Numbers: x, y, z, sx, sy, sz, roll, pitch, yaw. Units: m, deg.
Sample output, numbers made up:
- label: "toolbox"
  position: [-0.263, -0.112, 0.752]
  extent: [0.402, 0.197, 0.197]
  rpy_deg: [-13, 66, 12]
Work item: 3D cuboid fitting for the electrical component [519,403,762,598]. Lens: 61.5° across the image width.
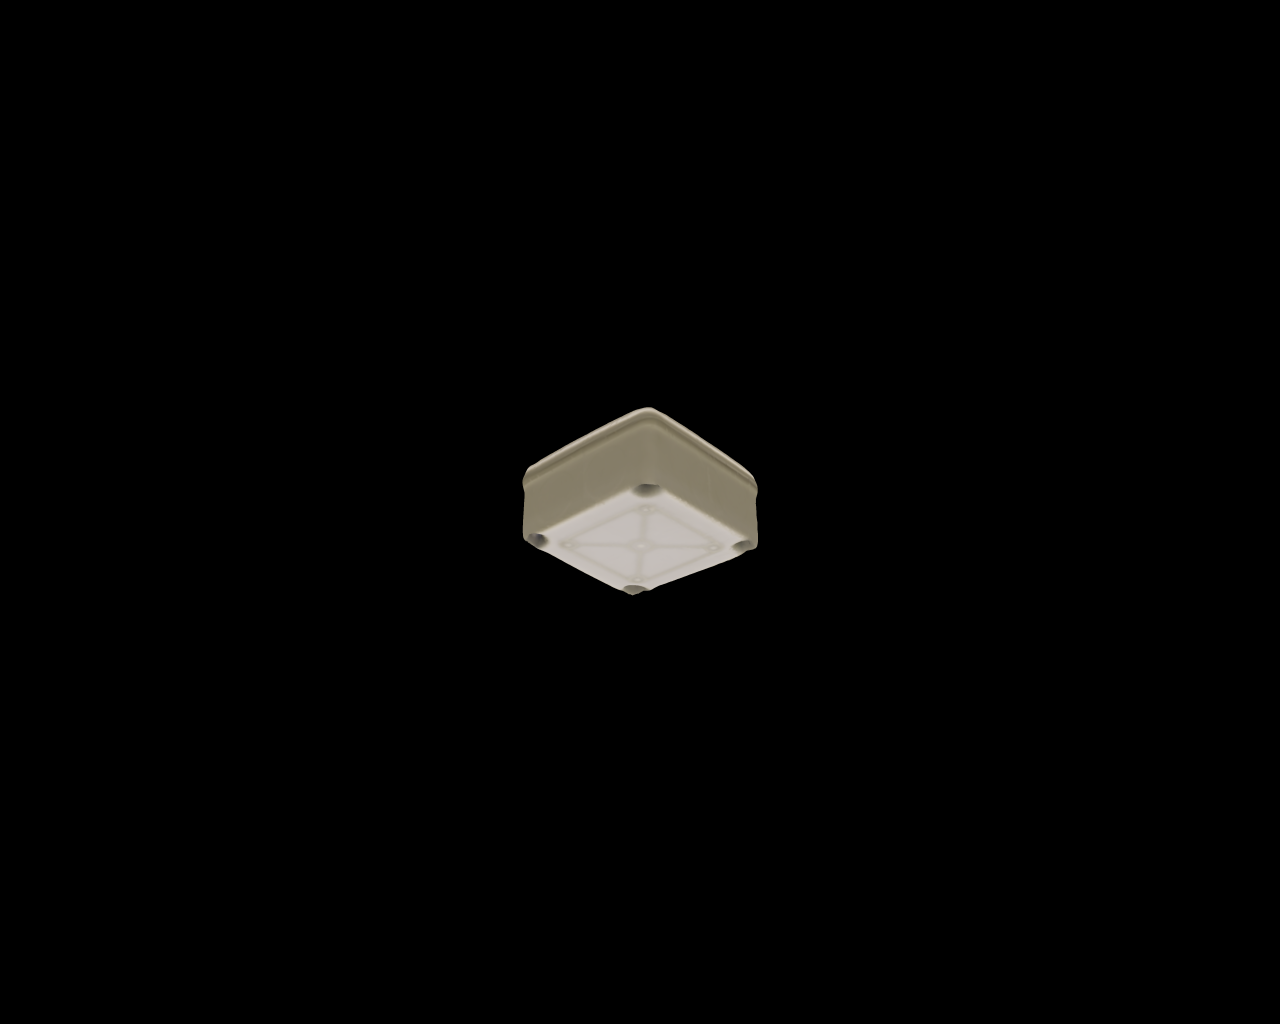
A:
- label: "electrical component"
  position: [0.001, -0.003, 0.650]
  extent: [0.108, 0.056, 0.108]
  rpy_deg: [-24, -38, 34]
